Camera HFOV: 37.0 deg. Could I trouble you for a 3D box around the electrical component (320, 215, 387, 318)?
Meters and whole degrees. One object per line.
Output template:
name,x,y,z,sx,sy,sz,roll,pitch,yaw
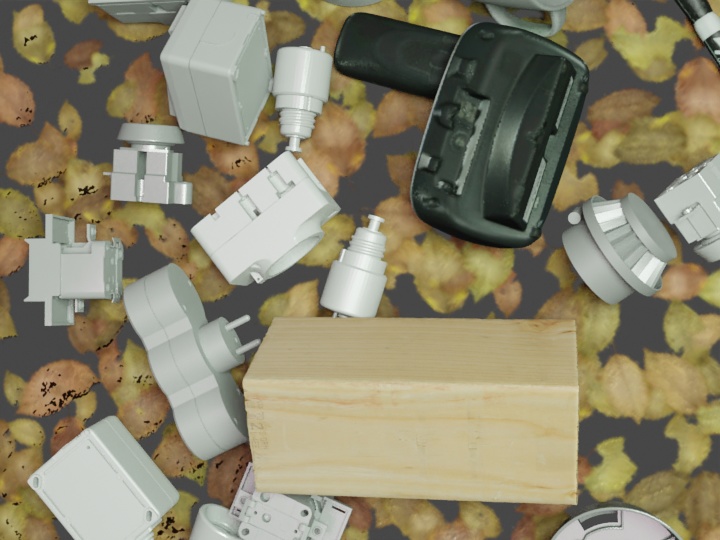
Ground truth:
electrical component,0.000,0.000,0.754,0.040,0.040,0.078,18,91,11

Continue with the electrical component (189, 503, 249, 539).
electrical component,-0.110,0.206,0.767,0.044,0.044,0.065,32,98,10

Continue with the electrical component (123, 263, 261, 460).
electrical component,-0.107,0.058,0.765,0.074,0.052,0.138,-26,83,8

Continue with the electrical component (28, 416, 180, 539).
electrical component,-0.177,0.161,0.773,0.062,0.061,0.096,-40,88,8

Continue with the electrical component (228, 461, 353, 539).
electrical component,-0.052,0.170,0.745,0.081,0.064,0.042,22,93,10

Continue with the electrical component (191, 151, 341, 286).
electrical component,-0.063,-0.032,0.762,0.089,0.050,0.055,-39,82,7

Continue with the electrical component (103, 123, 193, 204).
electrical component,-0.153,-0.078,0.783,0.066,0.048,0.055,5,96,10

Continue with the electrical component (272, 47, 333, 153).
electrical component,-0.043,-0.123,0.767,0.040,0.040,0.078,7,89,11

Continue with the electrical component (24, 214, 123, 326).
electrical component,-0.209,0.001,0.792,0.064,0.042,0.081,0,88,9

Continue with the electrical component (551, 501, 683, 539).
electrical component,0.168,0.199,0.703,0.099,0.064,0.099,0,88,10

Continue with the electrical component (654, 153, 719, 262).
electrical component,0.231,-0.039,0.707,0.048,0.066,0.055,-36,89,42

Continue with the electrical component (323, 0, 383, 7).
electrical component,-0.008,-0.246,0.754,0.108,0.060,0.108,0,88,10

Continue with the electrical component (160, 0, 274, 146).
electrical component,-0.100,-0.135,0.755,0.061,0.096,0.061,15,61,11

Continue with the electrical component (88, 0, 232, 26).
electrical component,-0.142,-0.260,0.779,0.089,0.062,0.150,0,88,10
